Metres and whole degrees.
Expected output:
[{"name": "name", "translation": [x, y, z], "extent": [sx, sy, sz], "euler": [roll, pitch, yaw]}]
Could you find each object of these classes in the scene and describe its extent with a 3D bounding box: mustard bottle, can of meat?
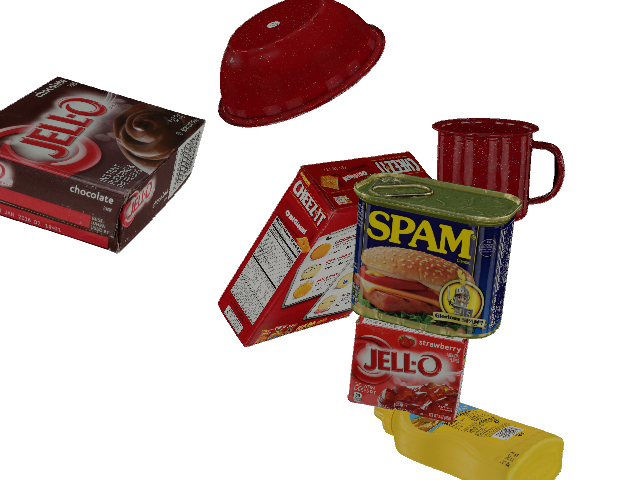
[{"name": "mustard bottle", "translation": [0.129, 0.190, 1.028], "extent": [0.192, 0.058, 0.096], "euler": [15, 22, 41]}, {"name": "can of meat", "translation": [0.070, 0.010, 0.676], "extent": [0.102, 0.084, 0.057], "euler": [12, 22, 23]}]

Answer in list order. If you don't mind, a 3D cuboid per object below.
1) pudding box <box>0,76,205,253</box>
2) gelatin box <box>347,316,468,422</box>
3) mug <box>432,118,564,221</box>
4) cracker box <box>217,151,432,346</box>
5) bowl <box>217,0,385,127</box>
[{"name": "pudding box", "translation": [-0.120, -0.042, 0.545], "extent": [0.090, 0.039, 0.113], "euler": [18, 25, 6]}, {"name": "gelatin box", "translation": [0.069, 0.100, 0.851], "extent": [0.089, 0.073, 0.030], "euler": [10, 23, 12]}, {"name": "mug", "translation": [0.156, -0.061, 0.944], "extent": [0.117, 0.081, 0.093], "euler": [4, 15, 14]}, {"name": "cracker box", "translation": [0.006, 0.007, 1.123], "extent": [0.163, 0.072, 0.214], "euler": [-12, -34, -44]}, {"name": "bowl", "translation": [-0.028, -0.167, 0.930], "extent": [0.162, 0.055, 0.162], "euler": [-21, 31, 13]}]
